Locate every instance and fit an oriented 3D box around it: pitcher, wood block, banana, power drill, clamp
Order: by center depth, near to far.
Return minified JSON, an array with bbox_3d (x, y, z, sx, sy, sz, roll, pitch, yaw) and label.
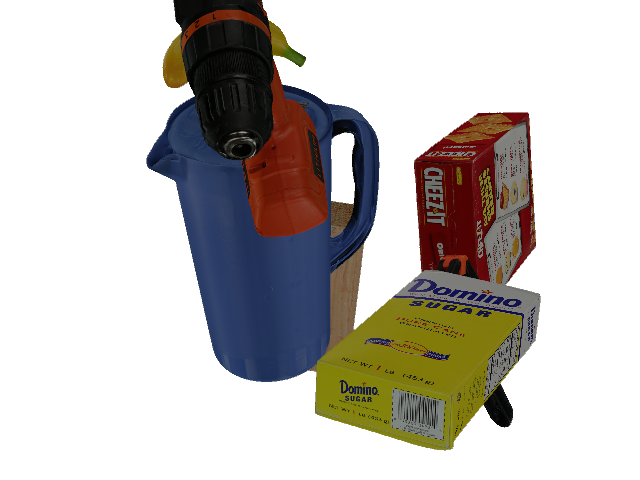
[{"bbox_3d":[-0.041,-0.084,0.673,0.057,0.184,0.187,-12,-36,5],"label":"power drill"},{"bbox_3d":[-0.040,-0.003,0.905,0.149,0.243,0.144,13,40,23],"label":"pitcher"},{"bbox_3d":[0.119,0.102,0.976,0.120,0.171,0.039,-13,2,-41],"label":"clamp"},{"bbox_3d":[-0.092,-0.189,1.037,0.070,0.037,0.197,44,38,20],"label":"banana"},{"bbox_3d":[0.003,0.059,1.393,0.090,0.206,0.090,8,22,5],"label":"wood block"}]

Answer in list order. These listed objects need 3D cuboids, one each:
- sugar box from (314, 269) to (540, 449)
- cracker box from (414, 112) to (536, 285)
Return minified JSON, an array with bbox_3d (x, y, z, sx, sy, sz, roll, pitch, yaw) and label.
[{"bbox_3d":[0.077,0.073,0.718,0.093,0.048,0.176,12,26,25],"label":"sugar box"},{"bbox_3d":[0.170,-0.036,1.151,0.072,0.164,0.213,3,20,27],"label":"cracker box"}]
